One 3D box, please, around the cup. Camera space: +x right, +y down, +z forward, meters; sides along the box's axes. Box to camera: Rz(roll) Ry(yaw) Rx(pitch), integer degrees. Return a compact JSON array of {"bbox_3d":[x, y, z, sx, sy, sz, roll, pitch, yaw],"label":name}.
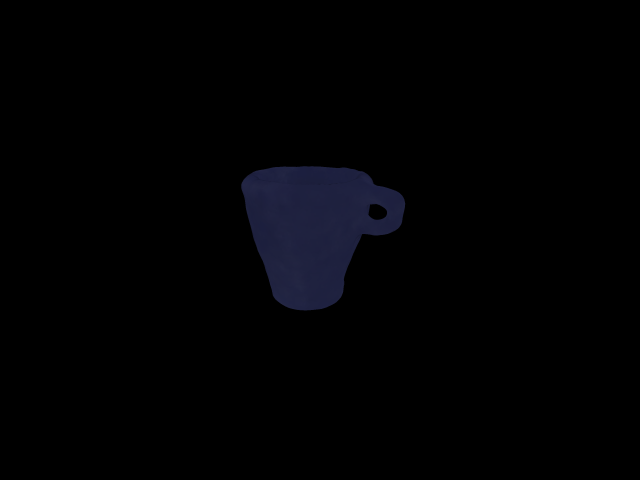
[{"bbox_3d":[0.004,0.001,0.400,0.117,0.095,0.092,9,19,29],"label":"cup"}]
